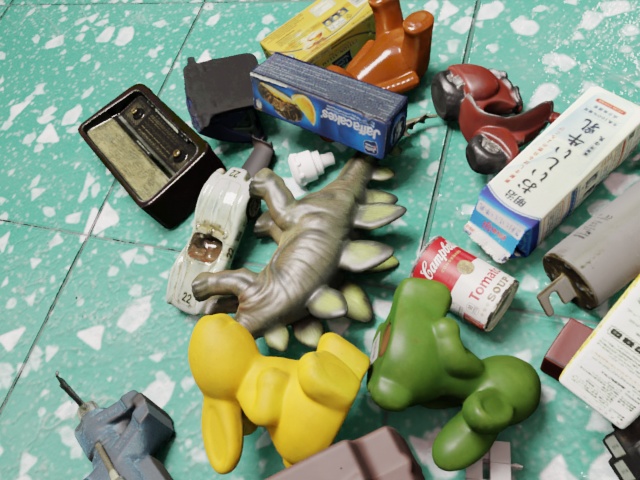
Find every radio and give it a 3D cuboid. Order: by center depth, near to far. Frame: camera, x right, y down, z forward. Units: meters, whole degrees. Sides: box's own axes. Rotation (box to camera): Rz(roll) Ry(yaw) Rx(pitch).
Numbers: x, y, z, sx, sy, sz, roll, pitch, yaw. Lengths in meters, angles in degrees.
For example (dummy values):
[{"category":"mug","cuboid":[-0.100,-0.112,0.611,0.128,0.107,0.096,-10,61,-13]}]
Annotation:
[{"category":"radio","cuboid":[-0.254,-0.134,0.815,0.131,0.073,0.230,-42,61,-8]}]

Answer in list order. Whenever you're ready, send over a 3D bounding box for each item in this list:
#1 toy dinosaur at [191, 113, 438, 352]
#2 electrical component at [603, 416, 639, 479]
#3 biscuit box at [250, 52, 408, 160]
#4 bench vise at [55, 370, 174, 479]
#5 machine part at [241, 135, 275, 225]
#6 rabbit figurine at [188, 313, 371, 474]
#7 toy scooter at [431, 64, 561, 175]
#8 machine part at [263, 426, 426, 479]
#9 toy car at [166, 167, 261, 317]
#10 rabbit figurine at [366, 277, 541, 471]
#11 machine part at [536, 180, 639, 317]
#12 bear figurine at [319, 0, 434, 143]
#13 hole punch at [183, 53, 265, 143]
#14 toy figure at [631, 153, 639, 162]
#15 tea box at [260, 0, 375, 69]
[{"category":"toy dinosaur","cuboid":[-0.001,-0.002,0.663,0.199,0.105,0.471,21,69,17]},{"category":"electrical component","cuboid":[0.302,0.207,0.452,0.058,0.114,0.134,-25,61,0]},{"category":"biscuit box","cuboid":[0.010,-0.174,0.688,0.203,0.059,0.063,26,55,20]},{"category":"bench vise","cuboid":[-0.253,0.284,0.568,0.224,0.128,0.240,38,71,28]},{"category":"machine part","cuboid":[-0.106,-0.084,0.768,0.084,0.039,0.139,10,68,30]},{"category":"rabbit figurine","cuboid":[-0.056,0.143,0.531,0.173,0.122,0.162,30,109,4]},{"category":"toy scooter","cuboid":[0.232,-0.166,0.693,0.135,0.075,0.184,-16,56,-3]},{"category":"machine part","cuboid":[0.000,0.249,0.466,0.201,0.200,0.087,-28,61,0]},{"category":"toy car","cuboid":[-0.138,0.000,0.703,0.074,0.056,0.201,18,86,23]},{"category":"rabbit figurine","cuboid":[0.140,0.132,0.525,0.170,0.121,0.159,18,32,0]},{"category":"machine part","cuboid":[0.330,-0.005,0.577,0.243,0.079,0.079,-36,59,-4]},{"category":"bear figurine","cuboid":[0.054,-0.239,0.754,0.196,0.131,0.120,-30,55,-8]},{"category":"hole punch","cuboid":[-0.139,-0.202,0.794,0.116,0.092,0.142,-11,63,-11]},{"category":"toy figure","cuboid":[0.425,-0.136,0.628,0.058,0.064,0.154,31,73,17]},{"category":"tea box","cuboid":[0.005,-0.309,0.837,0.170,0.068,0.098,-36,59,-4]}]
